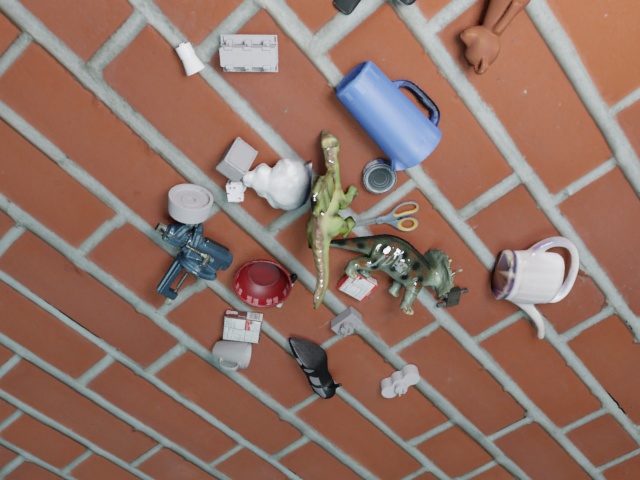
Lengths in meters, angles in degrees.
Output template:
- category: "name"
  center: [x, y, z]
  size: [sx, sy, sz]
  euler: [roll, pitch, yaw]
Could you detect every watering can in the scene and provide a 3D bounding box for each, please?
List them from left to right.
- category: "watering can"
  center: [0.581, 0.138, 1.428]
  size: [0.224, 0.106, 0.340]
  euler: [5, 119, -3]

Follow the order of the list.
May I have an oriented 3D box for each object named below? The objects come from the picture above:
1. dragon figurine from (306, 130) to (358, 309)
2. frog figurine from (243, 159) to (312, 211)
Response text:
- category: "dragon figurine"
  center: [0.004, -0.060, 1.193]
  size: [0.122, 0.417, 0.239]
  euler: [2, 161, 15]
- category: "frog figurine"
  center: [-0.105, -0.139, 1.247]
  size: [0.159, 0.125, 0.134]
  euler: [6, 141, -18]
